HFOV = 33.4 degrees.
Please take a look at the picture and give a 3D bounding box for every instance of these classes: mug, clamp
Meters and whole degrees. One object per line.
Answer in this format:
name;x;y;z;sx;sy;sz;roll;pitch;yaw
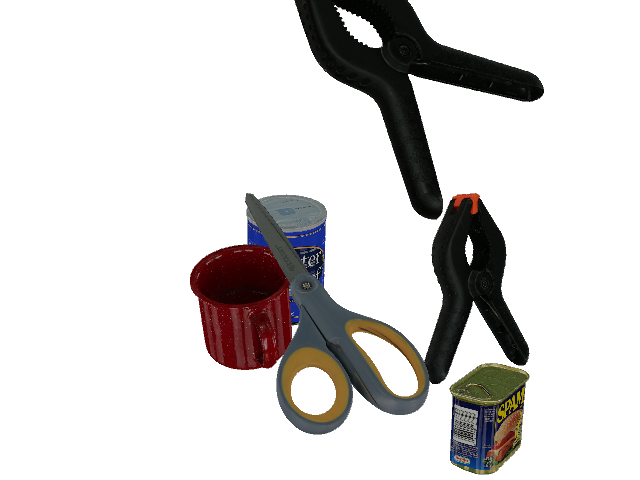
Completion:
mug;-0.063;0.069;0.963;0.093;0.081;0.117;-17;38;-18
clamp;0.130;0.046;0.963;0.120;0.171;0.039;-17;6;-40
clamp;0.054;-0.124;0.793;0.210;0.164;0.036;38;-31;-5

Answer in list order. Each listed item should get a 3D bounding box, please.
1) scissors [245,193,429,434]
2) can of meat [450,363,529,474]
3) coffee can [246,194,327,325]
scissors;-0.019;0.045;0.656;0.096;0.016;0.202;-32;53;-26
can of meat;0.175;0.186;1.117;0.058;0.084;0.101;11;18;31
coffee can;-0.044;0.024;1.384;0.103;0.140;0.103;1;26;-1
